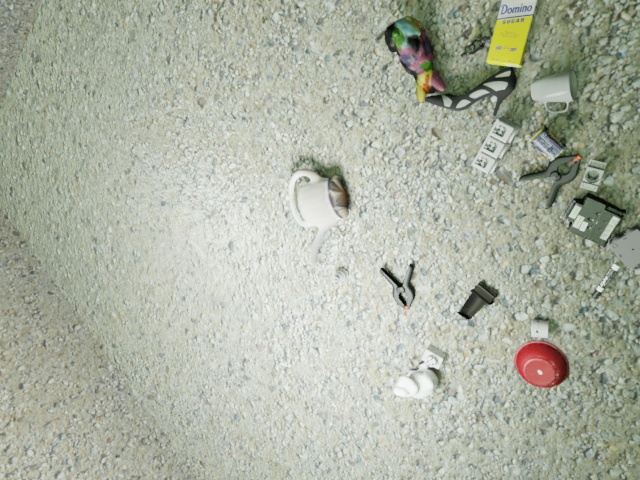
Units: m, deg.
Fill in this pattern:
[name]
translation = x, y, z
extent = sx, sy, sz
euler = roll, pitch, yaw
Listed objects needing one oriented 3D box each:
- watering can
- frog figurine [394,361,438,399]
[watering can]
translation = 0.006, -0.092, 1.824
extent = 0.223, 0.105, 0.346
euler = -13, 97, 31
[frog figurine]
translation = 0.331, 0.504, 1.773
extent = 0.136, 0.161, 0.122
euler = -24, 94, 33
